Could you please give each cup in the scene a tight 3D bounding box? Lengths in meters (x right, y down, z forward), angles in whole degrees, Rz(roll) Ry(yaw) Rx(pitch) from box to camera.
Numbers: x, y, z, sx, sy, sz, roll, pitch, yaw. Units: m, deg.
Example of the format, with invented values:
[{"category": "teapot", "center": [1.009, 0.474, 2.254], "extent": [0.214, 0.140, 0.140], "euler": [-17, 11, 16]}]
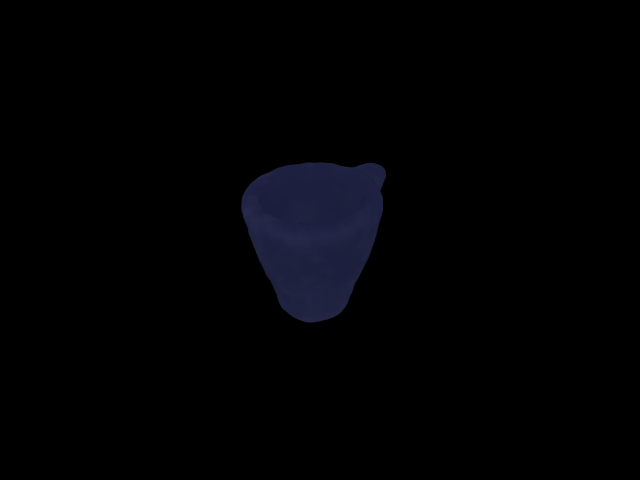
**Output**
[{"category": "cup", "center": [0.004, 0.001, 0.400], "extent": [0.091, 0.095, 0.118], "euler": [27, 44, 33]}]
